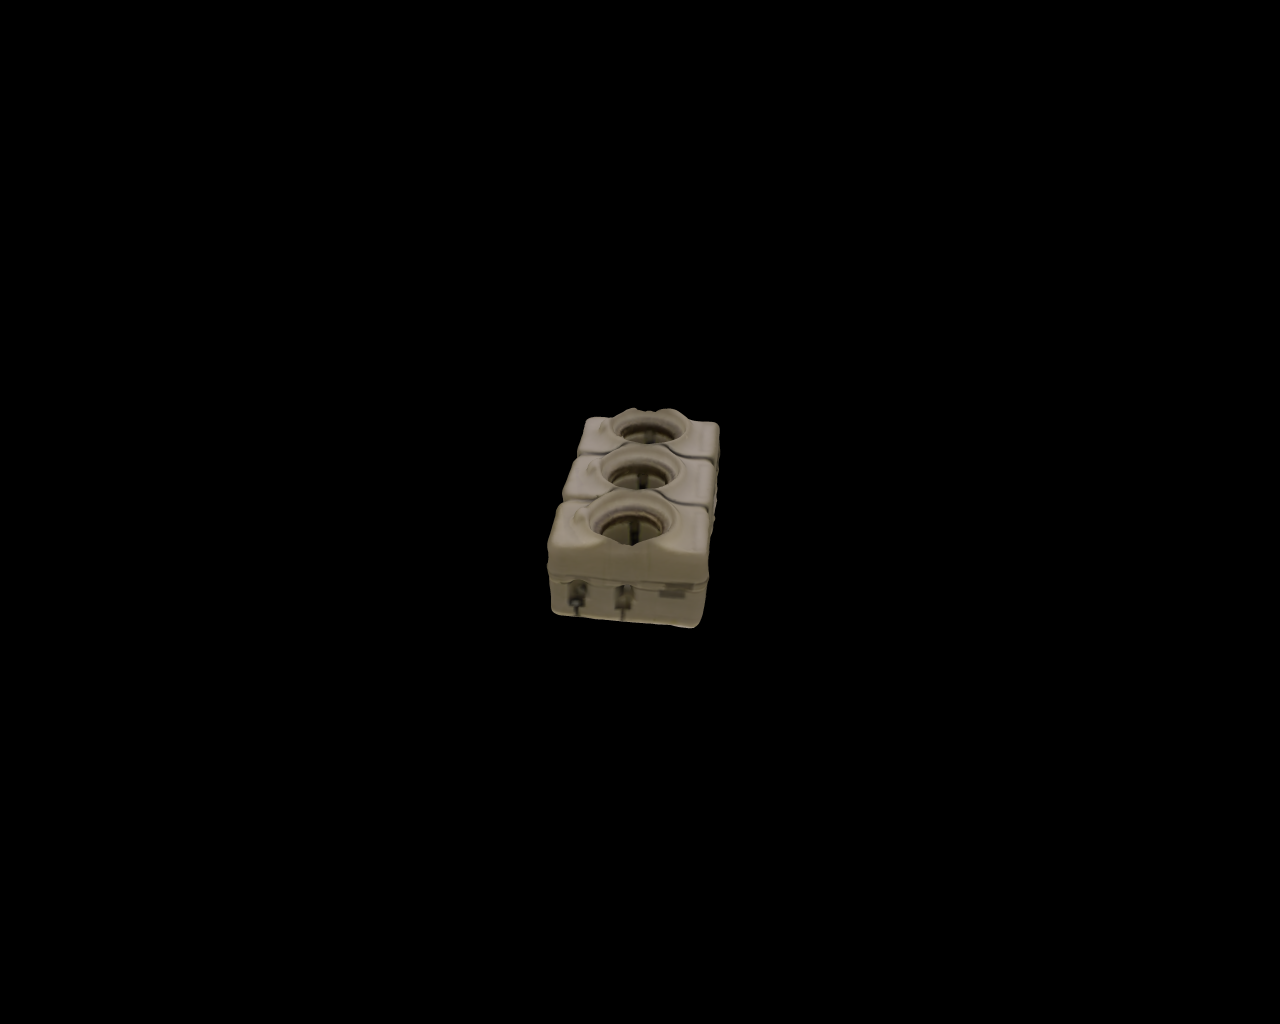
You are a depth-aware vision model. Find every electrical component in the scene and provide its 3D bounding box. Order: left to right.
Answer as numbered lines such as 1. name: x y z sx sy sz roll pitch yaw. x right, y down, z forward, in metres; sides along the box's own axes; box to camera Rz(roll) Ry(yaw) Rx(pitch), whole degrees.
1. electrical component: 0.001 -0.003 0.650 0.089 0.061 0.150 3 34 5
